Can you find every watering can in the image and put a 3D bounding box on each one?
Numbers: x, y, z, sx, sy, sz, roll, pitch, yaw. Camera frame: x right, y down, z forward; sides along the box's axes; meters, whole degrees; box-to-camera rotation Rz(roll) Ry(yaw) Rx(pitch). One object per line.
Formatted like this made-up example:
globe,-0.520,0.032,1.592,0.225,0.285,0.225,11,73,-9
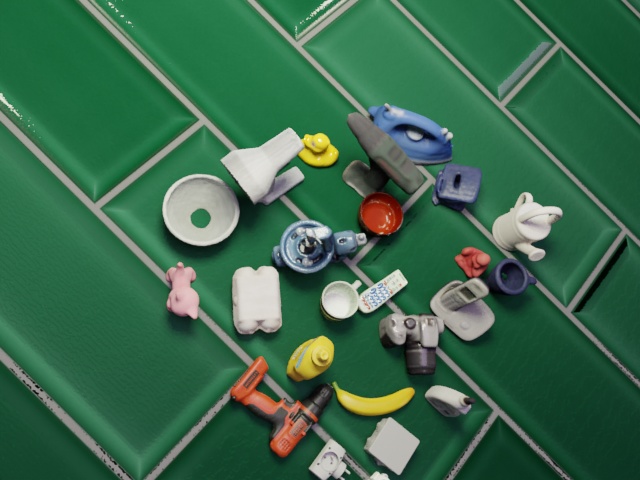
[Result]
watering can,0.529,-0.036,1.434,0.101,0.193,0.173,-18,80,-19

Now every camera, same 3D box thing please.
camera,0.220,0.241,1.324,0.143,0.100,0.137,4,74,-14

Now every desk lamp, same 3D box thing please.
desk lamp,-0.121,-0.160,1.281,0.203,0.213,0.118,-37,87,-21

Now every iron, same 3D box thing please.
iron,0.246,-0.273,1.451,0.258,0.141,0.119,16,71,-10

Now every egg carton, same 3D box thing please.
egg carton,-0.141,0.133,1.272,0.107,0.069,0.150,-2,76,-16

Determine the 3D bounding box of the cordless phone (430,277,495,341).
cordless phone,0.355,0.156,1.339,0.147,0.185,0.094,42,69,-1

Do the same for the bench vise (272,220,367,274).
bench vise,0.006,-0.006,1.270,0.208,0.219,0.121,-27,83,-20

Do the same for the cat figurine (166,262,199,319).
cat figurine,-0.291,0.110,1.211,0.067,0.117,0.128,-4,76,-16

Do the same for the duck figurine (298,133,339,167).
duck figurine,0.000,-0.228,1.401,0.105,0.086,0.077,18,71,-10

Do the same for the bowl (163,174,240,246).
bowl,-0.268,-0.059,1.287,0.168,0.074,0.167,4,74,-14

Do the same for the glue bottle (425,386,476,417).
glue bottle,0.300,0.360,1.274,0.078,0.173,0.037,45,69,0

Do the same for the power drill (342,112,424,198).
power drill,0.129,-0.182,1.358,0.230,0.208,0.076,38,69,-2

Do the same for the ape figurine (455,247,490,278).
ape figurine,0.390,0.053,1.426,0.076,0.092,0.078,7,73,-13

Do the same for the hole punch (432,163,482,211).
hole punch,0.350,-0.139,1.469,0.101,0.091,0.109,20,71,-9

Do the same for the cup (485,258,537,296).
cup,0.469,0.102,1.433,0.118,0.095,0.092,9,73,-13
